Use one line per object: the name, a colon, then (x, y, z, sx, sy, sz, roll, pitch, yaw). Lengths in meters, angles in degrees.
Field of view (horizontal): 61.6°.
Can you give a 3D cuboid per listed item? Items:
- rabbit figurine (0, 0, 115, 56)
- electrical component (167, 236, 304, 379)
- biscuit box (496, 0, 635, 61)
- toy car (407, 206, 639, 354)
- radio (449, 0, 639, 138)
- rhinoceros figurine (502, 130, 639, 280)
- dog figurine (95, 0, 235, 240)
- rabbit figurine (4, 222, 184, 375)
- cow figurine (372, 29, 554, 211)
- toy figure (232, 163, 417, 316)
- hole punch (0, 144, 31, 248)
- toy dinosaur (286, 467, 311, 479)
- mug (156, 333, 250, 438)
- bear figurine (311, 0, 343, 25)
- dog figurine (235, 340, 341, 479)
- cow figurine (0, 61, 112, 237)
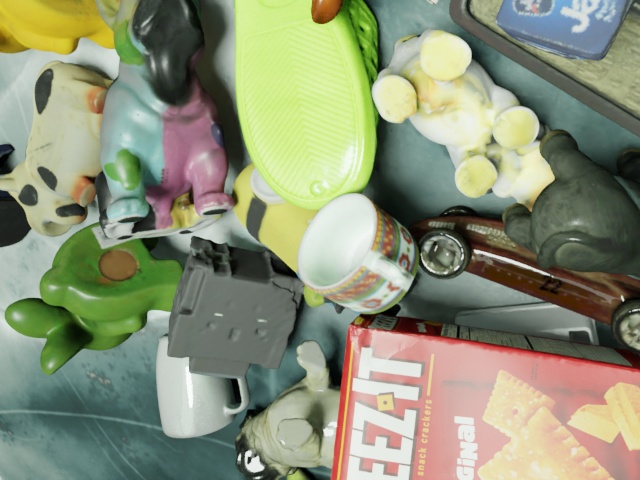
rabbit figurine: (-0.281, -0.213, 0.500, 0.173, 0.162, 0.121, 1, 122, 43)
electrical component: (-0.083, 0.072, 0.519, 0.115, 0.058, 0.134, 11, 117, -17)
biscuit box: (0.156, -0.192, 0.258, 0.059, 0.063, 0.202, 26, 114, 17)
toy car: (0.162, 0.018, 0.398, 0.202, 0.089, 0.053, 22, 116, 18)
radio: (0.211, -0.138, 0.327, 0.230, 0.073, 0.131, 35, 119, 9)
rhinoceros figurine: (0.207, -0.006, 0.326, 0.190, 0.112, 0.073, 10, 115, -19)
dog figurine: (-0.147, -0.118, 0.480, 0.191, 0.108, 0.219, 163, 102, -64)
rabbit figurine: (-0.230, 0.075, 0.570, 0.121, 0.159, 0.170, 46, 140, 13)
cow figurine: (0.116, -0.081, 0.392, 0.167, 0.098, 0.068, 39, 115, -14)
toy figure: (-0.003, 0.000, 0.473, 0.180, 0.082, 0.089, 47, 118, 1)
hole punch: (-0.407, -0.046, 0.628, 0.142, 0.116, 0.092, -34, 84, 30)
toy dinosaur: (-0.011, 0.355, 0.594, 0.472, 0.105, 0.198, -3, 99, 16)
mug: (-0.131, 0.149, 0.586, 0.110, 0.081, 0.107, -9, 95, 31)
bear figurine: (-0.004, -0.251, 0.329, 0.132, 0.120, 0.195, 17, 81, -12)
dog figurine: (0.010, 0.201, 0.544, 0.172, 0.121, 0.190, 28, 141, 1)
cow figurine: (-0.272, -0.089, 0.563, 0.127, 0.085, 0.194, 29, 116, 13)
